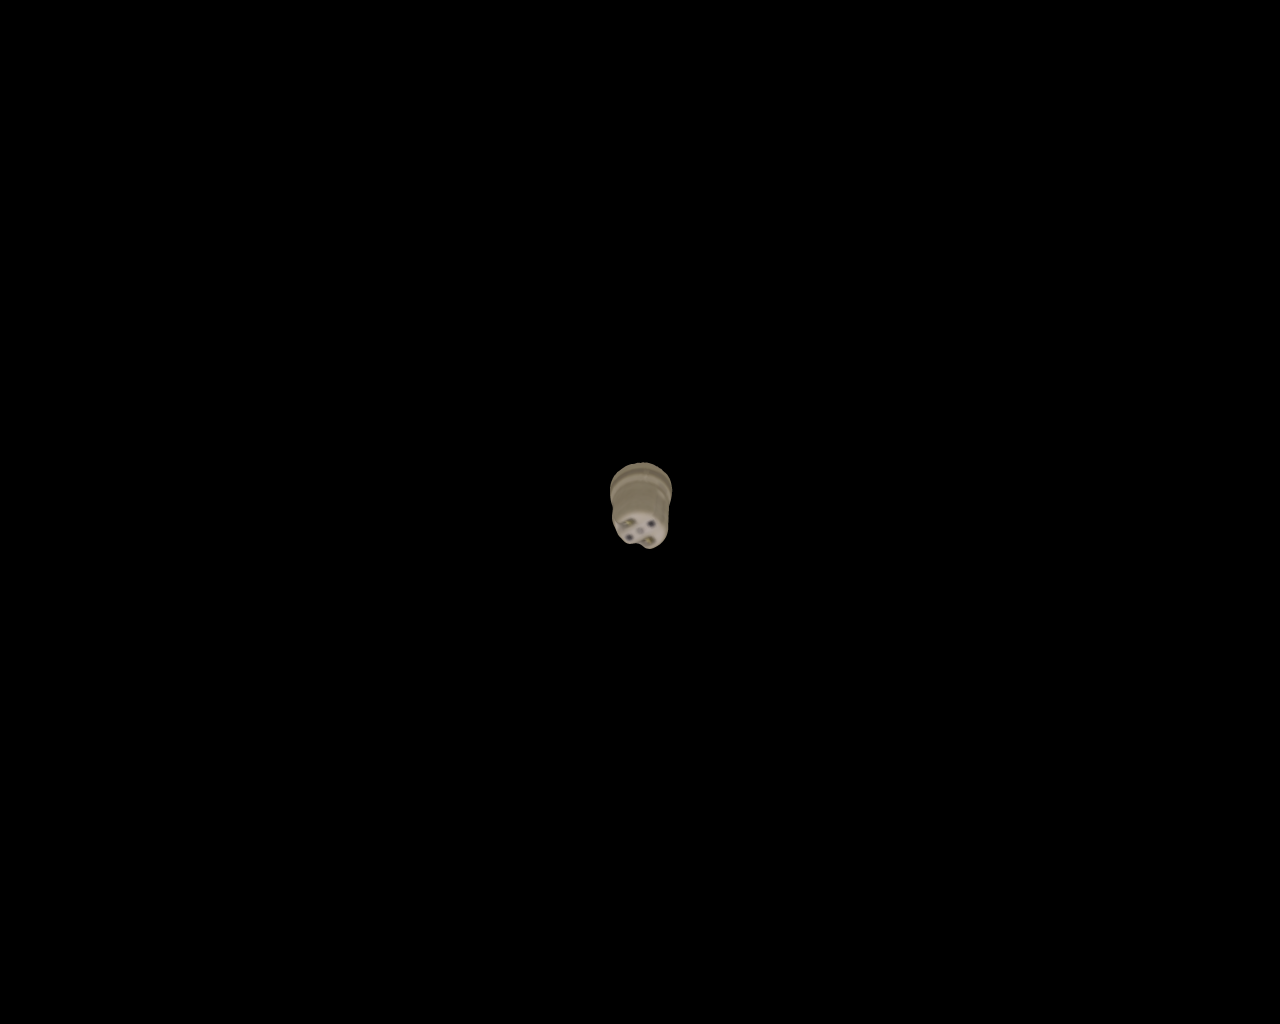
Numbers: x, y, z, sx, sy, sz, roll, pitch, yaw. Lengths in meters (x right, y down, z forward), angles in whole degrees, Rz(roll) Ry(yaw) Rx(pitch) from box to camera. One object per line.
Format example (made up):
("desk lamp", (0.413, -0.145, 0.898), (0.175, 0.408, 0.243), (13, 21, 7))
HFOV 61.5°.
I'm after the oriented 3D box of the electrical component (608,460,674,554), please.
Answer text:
("electrical component", (0.001, -0.003, 0.650), (0.040, 0.040, 0.046), (0, 38, 0))
